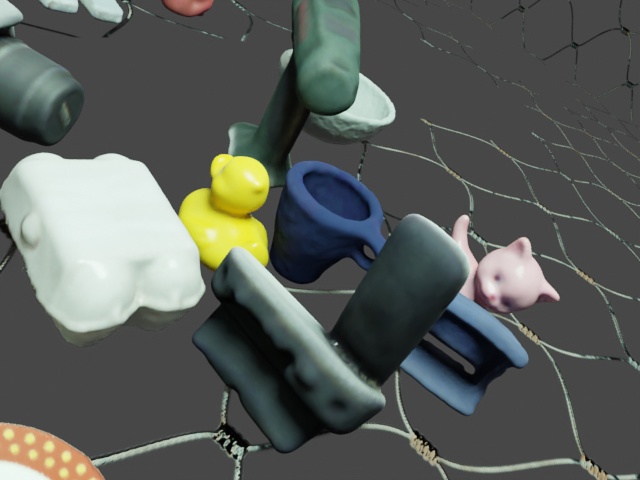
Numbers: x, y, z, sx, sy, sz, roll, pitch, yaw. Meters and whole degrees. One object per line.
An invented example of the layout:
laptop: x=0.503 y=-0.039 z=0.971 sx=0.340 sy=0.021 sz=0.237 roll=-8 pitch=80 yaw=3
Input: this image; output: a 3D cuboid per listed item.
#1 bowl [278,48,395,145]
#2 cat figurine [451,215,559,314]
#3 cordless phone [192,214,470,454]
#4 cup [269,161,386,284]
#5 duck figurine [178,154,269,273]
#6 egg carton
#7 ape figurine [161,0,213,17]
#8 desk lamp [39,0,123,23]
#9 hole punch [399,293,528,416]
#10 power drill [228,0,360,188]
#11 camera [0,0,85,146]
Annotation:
bowl: x=0.011 y=-0.177 z=0.756 sx=0.168 sy=0.074 sz=0.167 roll=22 pitch=34 yaw=-16
cat figurine: x=0.168 y=0.032 z=0.575 sx=0.067 sy=0.117 sz=0.127 roll=-3 pitch=47 yaw=-42
cordless phone: x=0.006 y=0.035 z=0.375 sx=0.147 sy=0.185 sz=0.094 roll=43 pitch=34 yaw=16
cup: x=0.005 y=0.002 z=0.500 sx=0.117 sy=0.095 sz=0.092 roll=47 pitch=36 yaw=21
duck figurine: x=-0.071 y=-0.027 z=0.483 sx=0.078 sy=0.086 sz=0.104 roll=-1 pitch=46 yaw=-40
egg carton: x=-0.152 y=0.000 z=0.396 sx=0.107 sy=0.069 sz=0.150 roll=-8 pitch=50 yaw=-45
ape figurine: x=-0.192 y=-0.381 z=0.838 sx=0.077 sy=0.092 sz=0.076 roll=40 pitch=34 yaw=11
desk lamp: x=-0.292 y=-0.411 z=0.684 sx=0.118 sy=0.213 sz=0.203 roll=-10 pitch=52 yaw=-46
hole punch: x=0.122 y=0.076 z=0.504 sx=0.108 sy=0.091 sz=0.101 roll=37 pitch=33 yaw=7
power drill: x=-0.024 y=-0.169 z=0.595 sx=0.076 sy=0.208 sz=0.229 roll=16 pitch=36 yaw=-23
camera: x=-0.267 y=-0.134 z=0.446 sx=0.137 sy=0.100 sz=0.143 roll=29 pitch=33 yaw=-4
